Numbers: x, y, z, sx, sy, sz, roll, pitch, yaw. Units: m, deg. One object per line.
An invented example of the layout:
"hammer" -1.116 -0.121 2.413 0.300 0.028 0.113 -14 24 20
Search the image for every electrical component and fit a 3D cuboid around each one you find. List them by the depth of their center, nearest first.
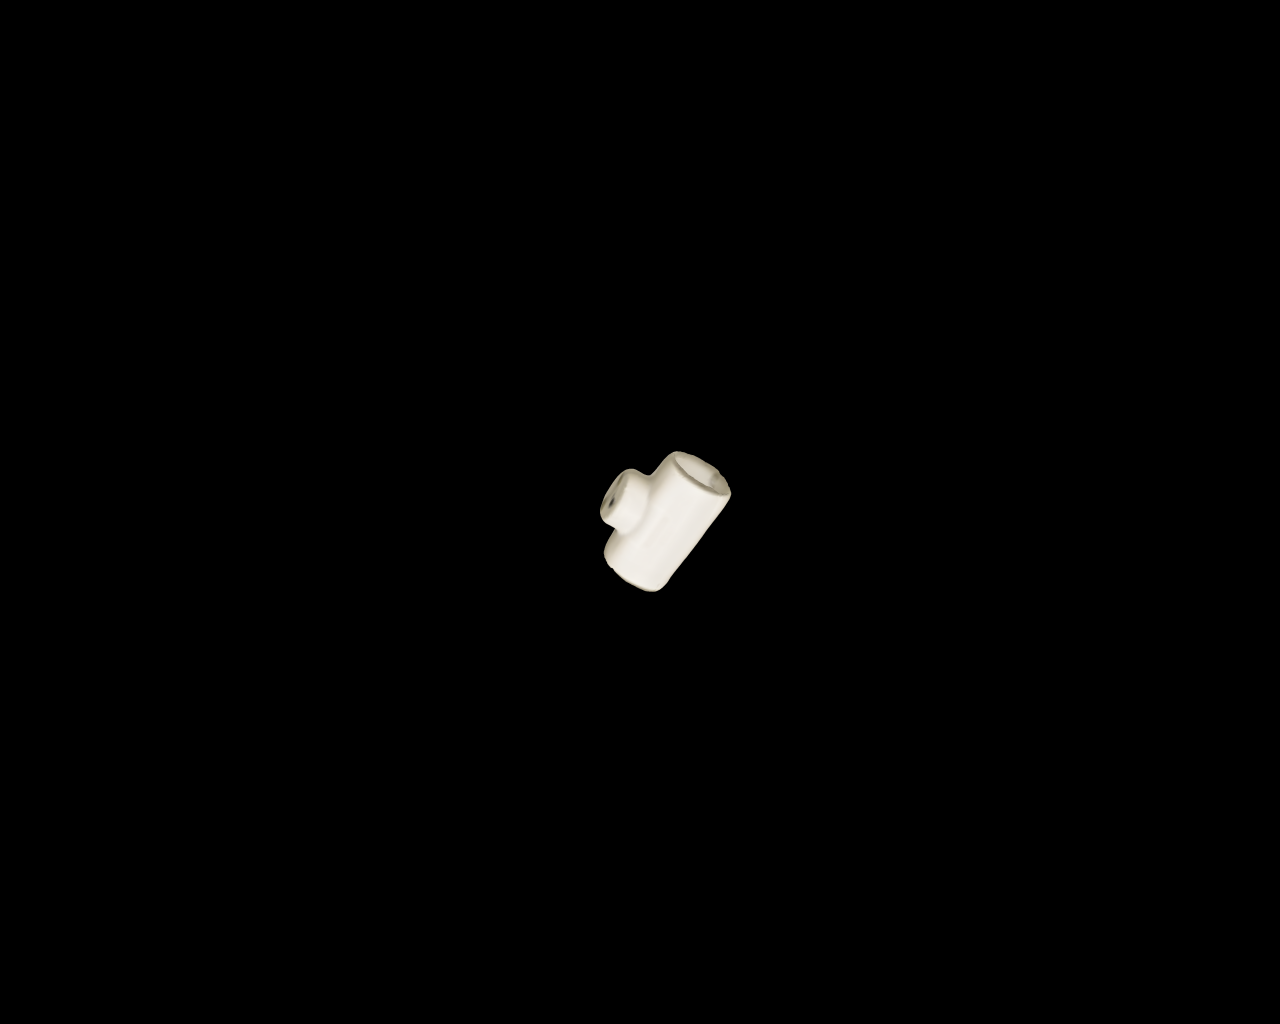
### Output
"electrical component" 0.001 -0.003 0.650 0.079 0.077 0.043 29 24 -14
